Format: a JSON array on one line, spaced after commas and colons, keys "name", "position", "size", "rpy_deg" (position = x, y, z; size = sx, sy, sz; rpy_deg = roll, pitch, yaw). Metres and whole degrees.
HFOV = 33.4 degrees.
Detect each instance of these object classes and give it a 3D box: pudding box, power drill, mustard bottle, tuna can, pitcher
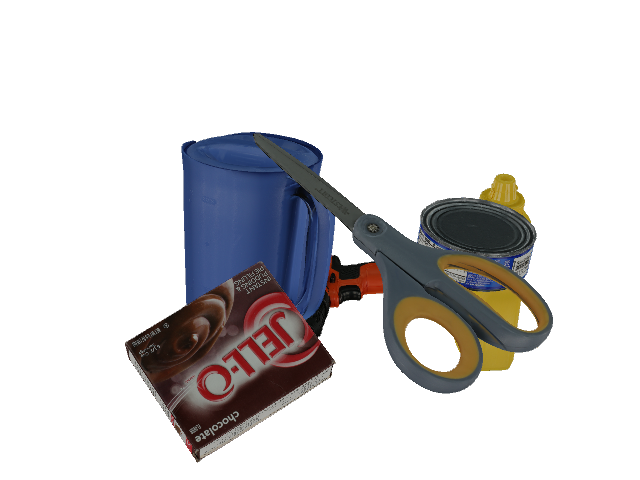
[{"name": "pudding box", "position": [-0.060, 0.081, 0.721], "size": [0.113, 0.090, 0.039], "rpy_deg": [-32, -21, -15]}, {"name": "power drill", "position": [0.053, 0.060, 1.241], "size": [0.187, 0.057, 0.184], "rpy_deg": [0, 28, 3]}, {"name": "mustard bottle", "position": [0.164, 0.024, 1.014], "size": [0.058, 0.192, 0.096], "rpy_deg": [-1, 33, -4]}, {"name": "tuna can", "position": [0.114, 0.003, 0.790], "size": [0.086, 0.034, 0.086], "rpy_deg": [5, 29, -3]}, {"name": "pitcher", "position": [-0.064, 0.025, 1.031], "size": [0.145, 0.243, 0.149], "rpy_deg": [3, 21, -2]}]

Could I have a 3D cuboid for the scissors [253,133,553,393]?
[{"name": "scissors", "position": [0.024, 0.012, 0.566], "size": [0.202, 0.016, 0.096], "rpy_deg": [28, 52, 16]}]
